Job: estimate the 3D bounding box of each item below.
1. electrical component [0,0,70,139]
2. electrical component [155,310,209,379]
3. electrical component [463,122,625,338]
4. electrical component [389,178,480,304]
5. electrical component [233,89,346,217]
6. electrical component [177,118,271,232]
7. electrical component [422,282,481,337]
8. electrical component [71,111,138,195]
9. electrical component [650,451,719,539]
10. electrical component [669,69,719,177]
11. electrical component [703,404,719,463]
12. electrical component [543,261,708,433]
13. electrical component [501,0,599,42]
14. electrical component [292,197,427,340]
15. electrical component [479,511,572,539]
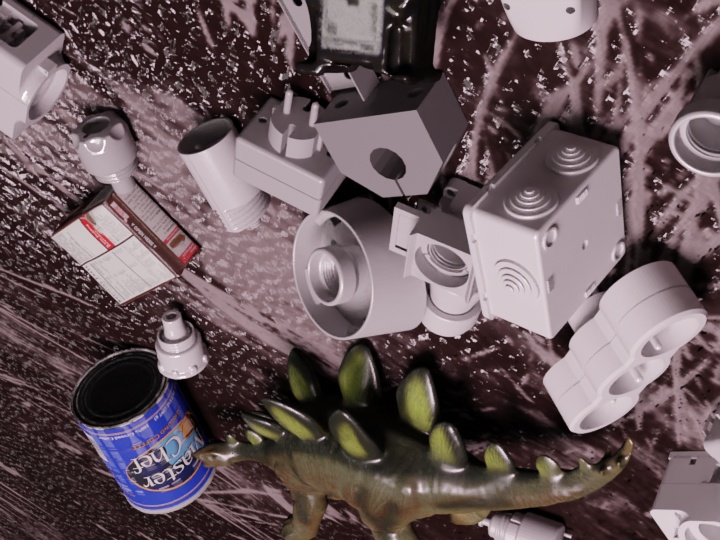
[{"bbox_3d":[-0.253,-0.145,0.794,0.056,0.050,0.089,35,145,-1],"label":"electrical component"},{"bbox_3d":[-0.165,0.065,0.976,0.048,0.048,0.062,15,134,25],"label":"electrical component"},{"bbox_3d":[0.109,-0.021,0.615,0.048,0.100,0.099,24,145,36],"label":"electrical component"},{"bbox_3d":[0.063,-0.021,0.680,0.081,0.063,0.042,24,144,14],"label":"electrical component"},{"bbox_3d":[-0.041,-0.086,0.699,0.066,0.047,0.076,27,145,9],"label":"electrical component"},{"bbox_3d":[-0.092,-0.063,0.769,0.043,0.043,0.081,2,134,36],"label":"electrical component"},{"bbox_3d":[0.065,0.014,0.735,0.045,0.045,0.055,27,145,9],"label":"electrical component"},{"bbox_3d":[-0.190,-0.086,0.820,0.043,0.043,0.062,12,140,27],"label":"electrical component"},{"bbox_3d":[0.284,0.201,0.767,0.089,0.061,0.150,-11,125,45],"label":"electrical component"},{"bbox_3d":[0.181,-0.076,0.538,0.040,0.046,0.040,21,143,17],"label":"electrical component"},{"bbox_3d":[0.262,0.108,0.694,0.081,0.042,0.064,44,147,-13],"label":"electrical component"},{"bbox_3d":[0.157,0.038,0.685,0.073,0.052,0.138,63,149,30],"label":"electrical component"},{"bbox_3d":[0.075,-0.157,0.527,0.079,0.043,0.077,11,139,28],"label":"electrical component"},{"bbox_3d":[0.000,0.000,0.742,0.099,0.064,0.099,21,117,48],"label":"electrical component"},{"bbox_3d":[0.141,0.228,0.930,0.078,0.040,0.040,15,140,25],"label":"electrical component"}]
